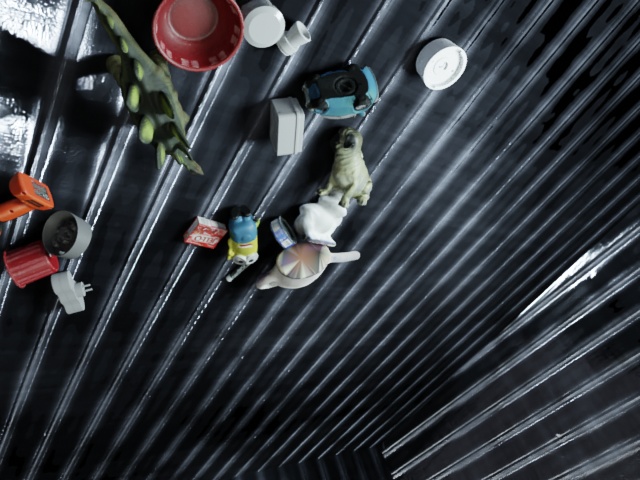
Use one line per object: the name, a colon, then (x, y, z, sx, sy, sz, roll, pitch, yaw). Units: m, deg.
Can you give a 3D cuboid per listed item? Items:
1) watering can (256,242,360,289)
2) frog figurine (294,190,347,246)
watering can: (-0.021, 0.067, 1.509, 0.349, 0.105, 0.221, -18, 167, -17)
frog figurine: (0.004, -0.071, 1.407, 0.137, 0.123, 0.159, 16, 91, -31)
